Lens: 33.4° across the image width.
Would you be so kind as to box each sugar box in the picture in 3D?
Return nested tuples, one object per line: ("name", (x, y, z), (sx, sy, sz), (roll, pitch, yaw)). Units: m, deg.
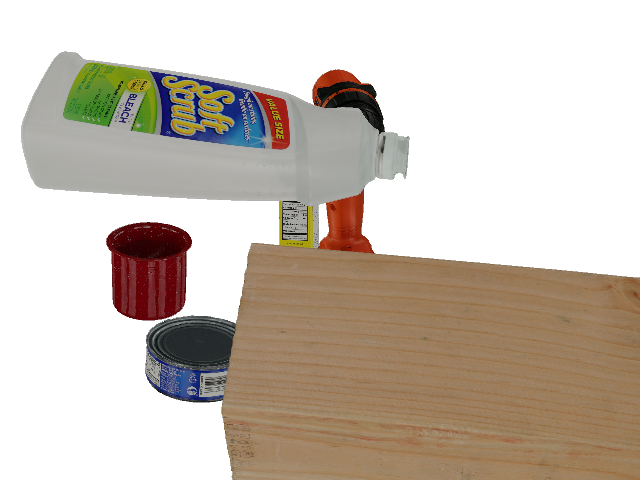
("sugar box", (-0.026, -0.041, 1.272), (0.048, 0.176, 0.093), (0, 23, 5))

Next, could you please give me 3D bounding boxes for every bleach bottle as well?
("bleach bottle", (-0.065, -0.072, 0.721), (0.251, 0.068, 0.102), (5, 45, 7))

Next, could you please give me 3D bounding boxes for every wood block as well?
("wood block", (0.064, 0.069, 0.510), (0.206, 0.090, 0.090), (5, -34, 4))

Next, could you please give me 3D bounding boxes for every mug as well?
("mug", (-0.198, 0.031, 1.192), (0.093, 0.081, 0.117), (-19, 35, -39))

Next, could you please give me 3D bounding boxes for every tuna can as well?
("tuna can", (-0.097, 0.094, 0.853), (0.086, 0.034, 0.086), (5, 23, -2))

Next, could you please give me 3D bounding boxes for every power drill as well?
("power drill", (0.027, -0.042, 0.918), (0.057, 0.188, 0.184), (-2, 22, -4))
